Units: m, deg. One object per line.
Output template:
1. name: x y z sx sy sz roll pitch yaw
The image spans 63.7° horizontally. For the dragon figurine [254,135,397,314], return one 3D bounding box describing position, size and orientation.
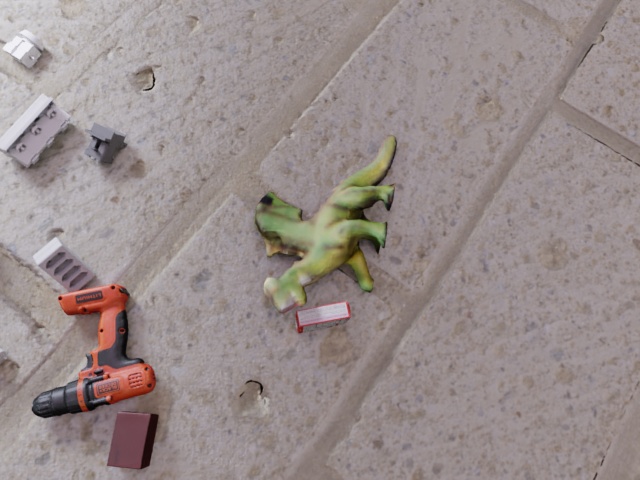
1. dragon figurine: 0.003 -0.046 0.912 0.243 0.119 0.420 8 54 5
